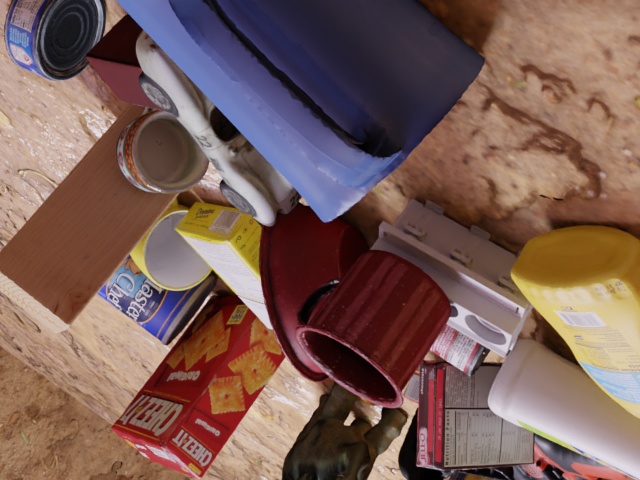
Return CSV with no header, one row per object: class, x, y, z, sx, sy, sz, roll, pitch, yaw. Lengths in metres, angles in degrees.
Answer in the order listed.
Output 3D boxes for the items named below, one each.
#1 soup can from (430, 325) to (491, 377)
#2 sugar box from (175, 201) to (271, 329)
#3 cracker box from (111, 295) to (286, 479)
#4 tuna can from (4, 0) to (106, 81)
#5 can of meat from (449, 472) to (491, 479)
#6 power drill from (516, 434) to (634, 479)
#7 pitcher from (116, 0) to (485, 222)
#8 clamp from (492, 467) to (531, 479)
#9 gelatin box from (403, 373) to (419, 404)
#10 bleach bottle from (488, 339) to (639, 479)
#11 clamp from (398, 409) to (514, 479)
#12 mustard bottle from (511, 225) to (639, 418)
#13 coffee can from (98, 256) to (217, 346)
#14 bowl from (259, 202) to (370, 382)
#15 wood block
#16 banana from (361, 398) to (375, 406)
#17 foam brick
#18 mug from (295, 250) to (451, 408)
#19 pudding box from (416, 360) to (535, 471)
soup can,0.098,0.057,0.877,0.102,0.068,0.068,32,158,15
sugar box,-0.064,0.035,1.119,0.094,0.048,0.176,12,152,48
cracker box,-0.135,0.164,1.261,0.072,0.213,0.164,45,158,-21
tuna can,-0.212,-0.173,0.862,0.034,0.086,0.086,26,156,21
can of meat,0.189,0.295,1.206,0.102,0.084,0.057,34,159,6
power drill,0.259,0.216,0.969,0.184,0.057,0.188,48,156,-26
pitcher,-0.035,-0.132,0.599,0.243,0.145,0.149,43,160,-7
clamp,0.214,0.257,1.151,0.171,0.039,0.120,43,159,-15
gelatin box,0.138,0.164,1.055,0.089,0.030,0.073,22,178,37
bleach bottle,0.258,0.161,0.815,0.251,0.068,0.102,26,177,32
clamp,0.128,0.225,1.095,0.165,0.210,0.036,-40,107,23
mustard bottle,0.217,0.072,0.734,0.096,0.058,0.191,-3,136,50
coffee can,-0.210,0.046,1.289,0.140,0.102,0.103,36,159,3
bowl,0.009,0.037,0.909,0.055,0.162,0.162,-12,135,23
wood block,-0.212,-0.021,1.008,0.090,0.206,0.090,41,159,-11
banana,0.033,0.127,1.132,0.037,0.069,0.197,-8,160,11
foam brick,-0.136,-0.142,0.854,0.078,0.051,0.053,18,153,41
mug,0.034,0.059,0.782,0.117,0.081,0.093,15,150,44
pudding box,0.136,0.150,0.919,0.113,0.090,0.039,6,175,-33
